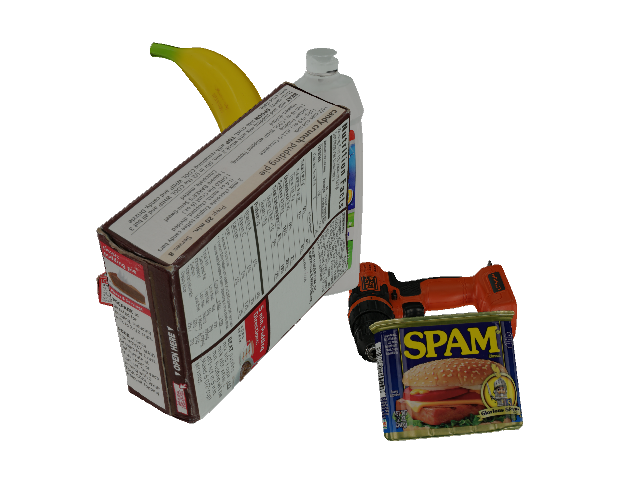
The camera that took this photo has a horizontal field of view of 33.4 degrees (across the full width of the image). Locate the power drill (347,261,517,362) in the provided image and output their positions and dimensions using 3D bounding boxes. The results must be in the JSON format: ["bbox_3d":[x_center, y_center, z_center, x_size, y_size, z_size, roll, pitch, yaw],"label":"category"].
[{"bbox_3d":[0.124,0.078,1.215,0.187,0.057,0.184,-1,28,-1],"label":"power drill"}]

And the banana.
[{"bbox_3d":[-0.066,-0.065,0.786,0.069,0.198,0.037,-20,-16,6],"label":"banana"}]

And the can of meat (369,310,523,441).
[{"bbox_3d":[0.090,0.097,0.760,0.102,0.084,0.057,-4,-10,-8],"label":"can of meat"}]

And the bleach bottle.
[{"bbox_3d":[-0.007,-0.067,1.072,0.102,0.251,0.068,-9,28,-18],"label":"bleach bottle"}]

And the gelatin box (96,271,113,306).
[{"bbox_3d":[-0.143,0.039,0.952,0.089,0.030,0.073,10,20,18],"label":"gelatin box"}]

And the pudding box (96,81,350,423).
[{"bbox_3d":[-0.032,0.004,0.422,0.039,0.090,0.113,23,48,25],"label":"pudding box"}]
